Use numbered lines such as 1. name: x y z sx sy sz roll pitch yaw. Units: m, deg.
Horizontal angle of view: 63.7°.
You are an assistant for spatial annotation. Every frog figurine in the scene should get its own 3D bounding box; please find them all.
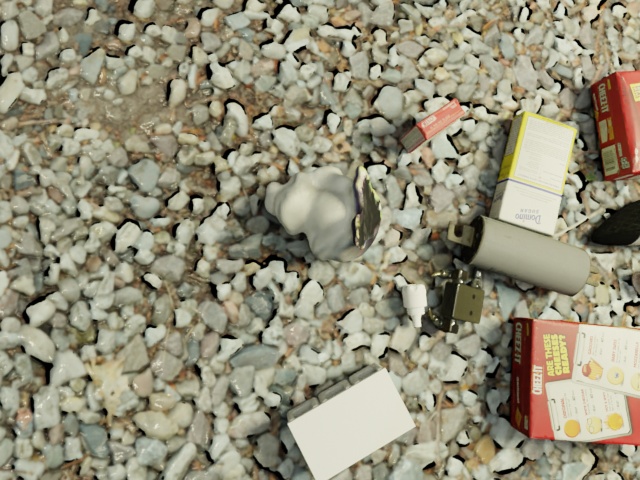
1. frog figurine: 0.002 -0.037 0.742 0.159 0.123 0.137 -2 93 29
